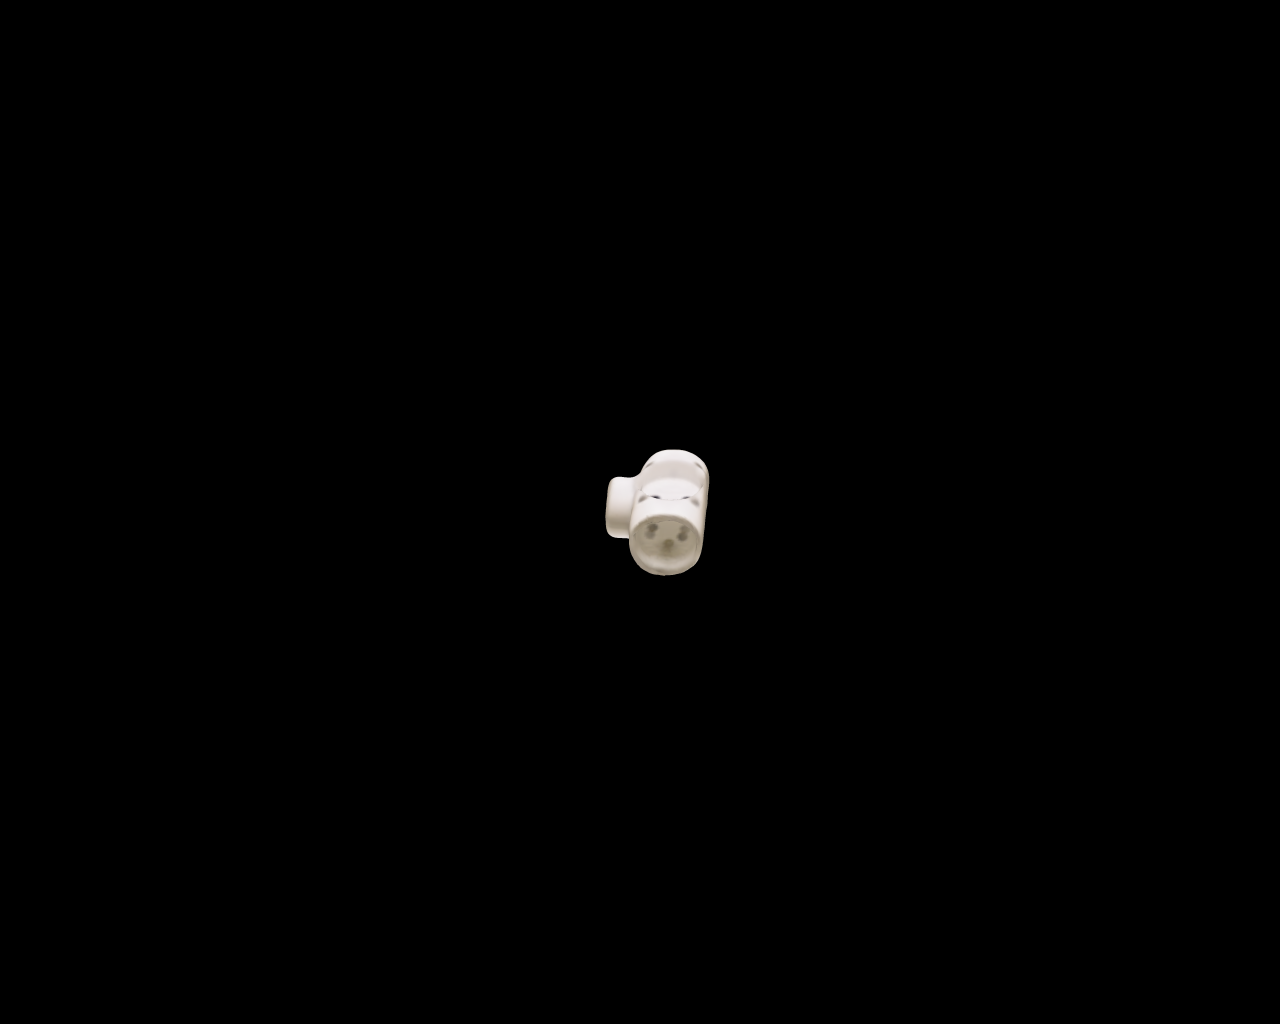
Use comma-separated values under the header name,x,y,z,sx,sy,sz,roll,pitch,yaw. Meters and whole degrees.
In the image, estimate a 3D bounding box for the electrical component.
name,x,y,z,sx,sy,sz,roll,pitch,yaw
electrical component,0.001,-0.003,0.650,0.079,0.044,0.077,3,34,5
